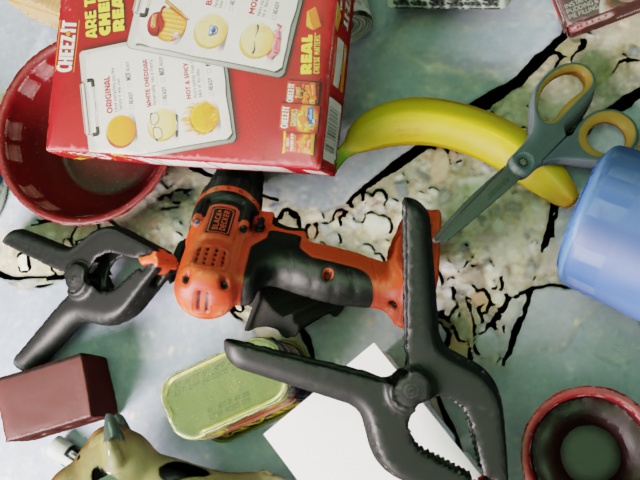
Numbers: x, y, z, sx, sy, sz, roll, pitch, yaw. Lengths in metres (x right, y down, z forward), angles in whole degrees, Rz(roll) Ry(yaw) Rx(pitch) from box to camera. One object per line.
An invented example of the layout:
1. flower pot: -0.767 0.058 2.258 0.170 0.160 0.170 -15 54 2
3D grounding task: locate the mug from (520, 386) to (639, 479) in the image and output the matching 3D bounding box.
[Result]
1. mug: 0.184 0.161 0.744 0.093 0.081 0.117 20 85 15

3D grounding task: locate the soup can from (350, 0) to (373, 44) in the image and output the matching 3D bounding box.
1. soup can: -0.001 -0.212 0.859 0.068 0.068 0.102 -16 78 9

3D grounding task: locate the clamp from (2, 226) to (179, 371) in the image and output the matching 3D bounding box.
1. clamp: -0.193 0.026 0.861 0.172 0.039 0.120 -24 78 23

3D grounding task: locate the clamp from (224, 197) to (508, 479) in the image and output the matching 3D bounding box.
1. clamp: 0.048 0.099 0.715 0.164 0.036 0.210 -31 94 2

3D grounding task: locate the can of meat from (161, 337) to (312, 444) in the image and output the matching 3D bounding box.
1. can of meat: -0.061 0.113 0.806 0.102 0.084 0.057 -26 76 7

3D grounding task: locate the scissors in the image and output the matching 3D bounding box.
1. scissors: 0.167 -0.050 0.781 0.096 0.016 0.201 31 63 4

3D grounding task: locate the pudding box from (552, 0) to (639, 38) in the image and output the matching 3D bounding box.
1. pudding box: 0.229 -0.219 0.823 0.113 0.039 0.090 -19 76 8

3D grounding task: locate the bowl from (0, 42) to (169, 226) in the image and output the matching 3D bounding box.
1. bowl: -0.184 -0.086 0.884 0.162 0.055 0.162 -2 80 12

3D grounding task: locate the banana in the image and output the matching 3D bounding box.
1. banana: 0.105 -0.073 0.830 0.198 0.037 0.070 10 101 15

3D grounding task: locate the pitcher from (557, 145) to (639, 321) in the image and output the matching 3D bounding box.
1. pitcher: 0.286 0.031 0.717 0.243 0.149 0.145 23 91 19

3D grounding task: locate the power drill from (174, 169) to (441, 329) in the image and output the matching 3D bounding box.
1. power drill: -0.005 0.001 0.799 0.187 0.057 0.184 7 37 2

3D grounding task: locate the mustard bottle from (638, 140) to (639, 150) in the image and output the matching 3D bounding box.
1. mustard bottle: 0.310 -0.133 0.780 0.096 0.058 0.191 21 85 7

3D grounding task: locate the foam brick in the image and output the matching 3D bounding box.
1. foam brick: -0.210 0.127 0.854 0.078 0.053 0.051 -18 77 10

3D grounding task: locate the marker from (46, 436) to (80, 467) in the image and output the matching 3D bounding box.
1. marker: -0.166 0.195 0.849 0.121 0.020 0.020 30 88 15

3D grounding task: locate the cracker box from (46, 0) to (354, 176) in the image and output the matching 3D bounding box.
1. cracker box: -0.086 -0.136 0.799 0.214 0.072 0.164 5 88 14

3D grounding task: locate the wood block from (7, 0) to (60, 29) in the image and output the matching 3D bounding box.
1. wood block: -0.187 -0.280 0.901 0.091 0.090 0.206 25 86 14
